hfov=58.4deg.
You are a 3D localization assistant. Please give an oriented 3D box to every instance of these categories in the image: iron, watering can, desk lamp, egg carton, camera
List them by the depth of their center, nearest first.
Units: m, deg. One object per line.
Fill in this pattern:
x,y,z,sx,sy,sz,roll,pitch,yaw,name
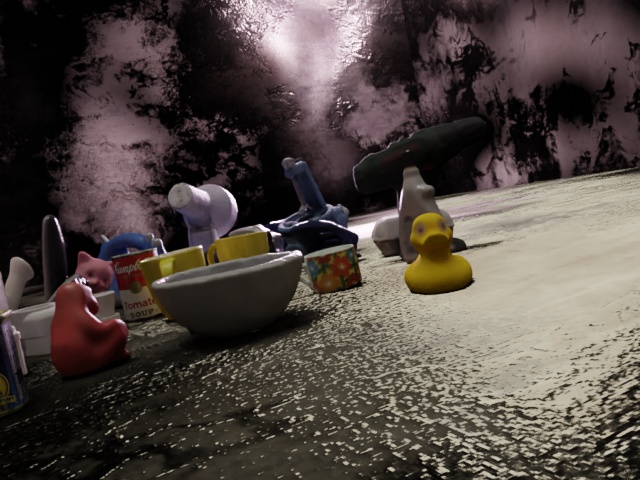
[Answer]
-0.496,0.070,0.809,0.100,0.194,0.173,-10,4,13,watering can
0.171,-0.017,1.062,0.150,0.069,0.107,-11,4,2,egg carton
-0.341,0.047,1.084,0.257,0.141,0.119,-8,5,39,iron
-0.151,0.027,1.125,0.136,0.101,0.143,-10,4,14,camera
-0.253,-0.018,1.228,0.117,0.213,0.203,-10,4,12,desk lamp

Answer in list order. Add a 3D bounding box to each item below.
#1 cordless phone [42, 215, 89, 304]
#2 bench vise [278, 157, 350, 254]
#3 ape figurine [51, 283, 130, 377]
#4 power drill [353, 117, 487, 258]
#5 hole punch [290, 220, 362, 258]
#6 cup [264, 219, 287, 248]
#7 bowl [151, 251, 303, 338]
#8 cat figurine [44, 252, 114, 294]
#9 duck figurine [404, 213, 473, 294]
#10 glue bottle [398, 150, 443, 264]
-0.408,0.053,0.875,0.094,0.185,0.147,-13,4,-23,cordless phone
-0.021,-0.065,1.202,0.121,0.220,0.208,-10,4,19,bench vise
-0.244,0.088,0.588,0.077,0.092,0.076,-9,5,31,ape figurine
0.177,-0.081,0.947,0.229,0.208,0.075,-11,4,3,power drill
0.010,0.004,1.071,0.108,0.091,0.101,-8,5,40,hole punch
-0.082,-0.001,1.370,0.117,0.095,0.092,-9,5,29,cup
-0.095,0.064,0.632,0.167,0.075,0.167,-11,4,1,bowl
-0.416,0.080,1.004,0.128,0.118,0.067,-12,4,-11,cat figurine
0.131,0.011,0.662,0.077,0.086,0.104,-11,4,4,duck figurine
0.149,-0.052,0.873,0.077,0.173,0.037,-7,6,45,glue bottle
